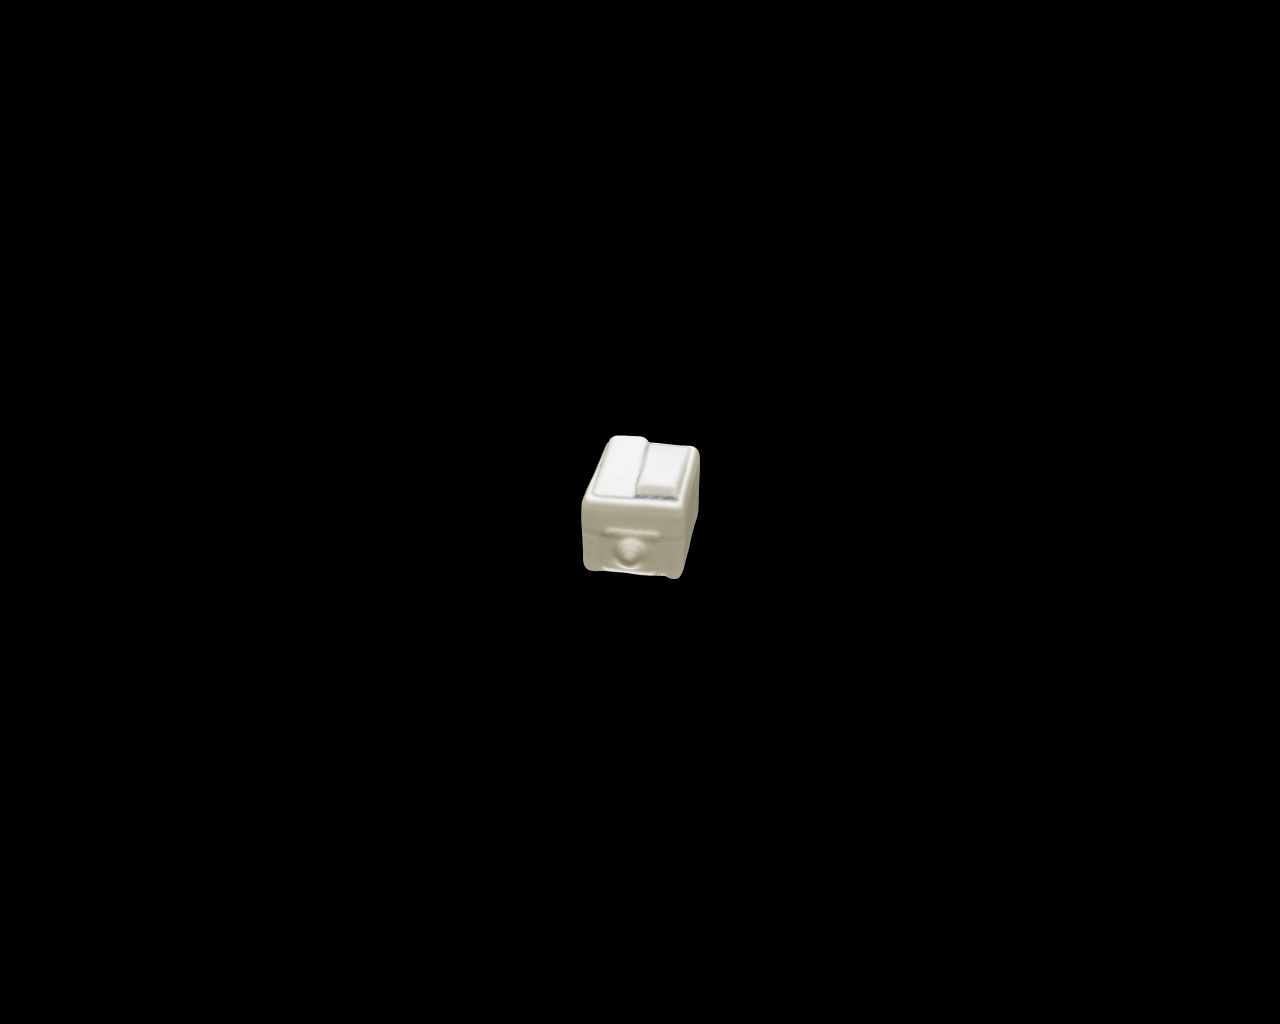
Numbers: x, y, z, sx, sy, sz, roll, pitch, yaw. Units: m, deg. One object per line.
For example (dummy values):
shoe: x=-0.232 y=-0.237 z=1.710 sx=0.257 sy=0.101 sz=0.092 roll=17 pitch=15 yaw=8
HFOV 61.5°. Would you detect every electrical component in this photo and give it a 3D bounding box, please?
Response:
electrical component: x=0.001 y=-0.003 z=0.650 sx=0.062 sy=0.061 sz=0.096 roll=6 pitch=33 yaw=9
